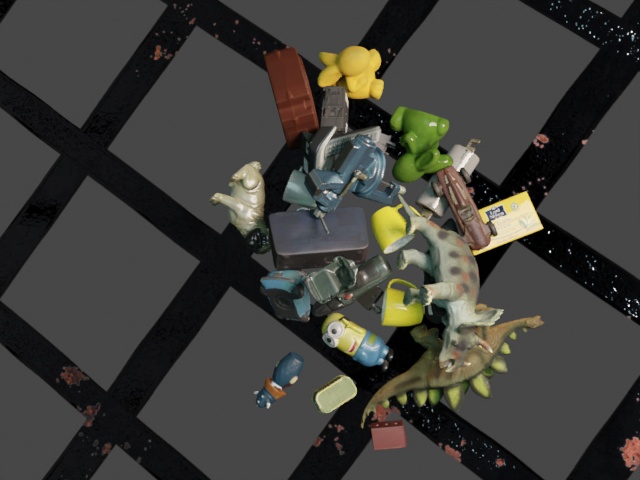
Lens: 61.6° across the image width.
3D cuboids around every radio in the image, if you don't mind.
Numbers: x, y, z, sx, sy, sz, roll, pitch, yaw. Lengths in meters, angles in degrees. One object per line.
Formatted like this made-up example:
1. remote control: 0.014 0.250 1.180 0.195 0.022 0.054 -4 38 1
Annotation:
1. radio: -0.003 -0.004 1.263 0.230 0.073 0.131 -5 53 -7

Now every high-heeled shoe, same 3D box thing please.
1. high-heeled shoe: 0.281 0.066 1.231 0.086 0.145 0.248 8 88 7

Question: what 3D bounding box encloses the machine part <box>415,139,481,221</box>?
1. machine part: 0.303 -0.140 1.283 0.079 0.079 0.243 32 90 9

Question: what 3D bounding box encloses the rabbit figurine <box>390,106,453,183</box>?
1. rabbit figurine: 0.239 -0.210 1.270 0.159 0.121 0.170 30 107 41

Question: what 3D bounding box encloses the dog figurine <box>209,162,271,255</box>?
1. dog figurine: -0.157 -0.079 1.340 0.190 0.121 0.172 43 95 -5

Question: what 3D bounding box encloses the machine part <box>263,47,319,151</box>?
1. machine part: -0.065 -0.334 1.279 0.087 0.200 0.201 -17 69 -1

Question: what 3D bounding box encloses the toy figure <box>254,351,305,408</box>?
1. toy figure: -0.098 0.343 1.301 0.057 0.064 0.154 35 95 -28

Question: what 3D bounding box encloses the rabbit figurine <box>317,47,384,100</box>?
1. rabbit figurine: 0.076 -0.417 1.293 0.162 0.173 0.121 5 89 4

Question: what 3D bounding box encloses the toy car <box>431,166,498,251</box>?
1. toy car: 0.324 -0.071 1.212 0.089 0.053 0.202 -25 88 10

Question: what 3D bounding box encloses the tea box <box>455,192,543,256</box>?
1. tea box: 0.418 -0.035 1.261 0.170 0.068 0.098 -24 82 6

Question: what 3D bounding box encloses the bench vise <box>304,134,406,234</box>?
1. bench vise: 0.093 -0.123 1.229 0.129 0.240 0.223 47 116 50

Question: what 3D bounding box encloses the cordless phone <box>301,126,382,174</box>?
1. cordless phone: 0.052 -0.206 1.263 0.184 0.146 0.089 -15 54 -13

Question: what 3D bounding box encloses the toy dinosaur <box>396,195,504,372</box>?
1. toy dinosaur: 0.274 0.064 1.147 0.192 0.131 0.405 10 56 -16

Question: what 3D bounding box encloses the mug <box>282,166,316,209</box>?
1. mug: -0.026 -0.128 1.331 0.107 0.081 0.109 24 78 -1

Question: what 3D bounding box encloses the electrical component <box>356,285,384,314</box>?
1. electrical component: 0.122 0.133 1.294 0.094 0.021 0.063 43 100 32

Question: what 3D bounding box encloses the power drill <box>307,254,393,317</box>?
1. power drill: 0.046 0.109 1.212 0.232 0.207 0.086 -33 65 13

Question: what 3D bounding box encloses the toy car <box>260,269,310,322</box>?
1. toy car: -0.067 0.120 1.290 0.109 0.161 0.103 2 45 27

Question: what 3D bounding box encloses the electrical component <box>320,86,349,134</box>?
1. electrical component: 0.037 -0.294 1.315 0.058 0.115 0.134 3 83 10

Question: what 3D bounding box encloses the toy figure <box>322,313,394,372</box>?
1. toy figure: 0.086 0.242 1.276 0.180 0.089 0.082 27 88 1

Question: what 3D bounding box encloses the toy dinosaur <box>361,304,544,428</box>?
1. toy dinosaur: 0.287 0.284 1.224 0.472 0.105 0.198 -23 90 8
